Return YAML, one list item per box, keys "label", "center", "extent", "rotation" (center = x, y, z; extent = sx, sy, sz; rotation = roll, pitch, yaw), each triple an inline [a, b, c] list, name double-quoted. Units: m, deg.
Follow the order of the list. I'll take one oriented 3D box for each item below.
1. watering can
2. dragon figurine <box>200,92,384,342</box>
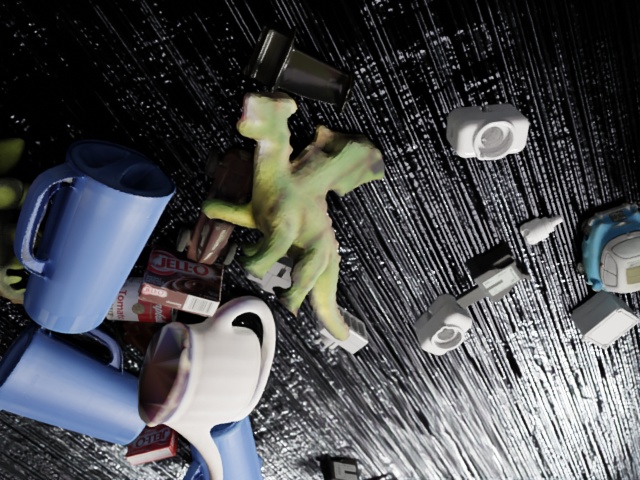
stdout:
- label: "watering can"
  center: [-0.181, 0.252, 0.808]
  extent: [0.223, 0.104, 0.348]
  rotation: [18, 88, -44]
- label: "dragon figurine"
  center: [0.002, -0.035, 0.703]
  extent: [0.243, 0.124, 0.403]
  rotation: [-46, 130, -2]
